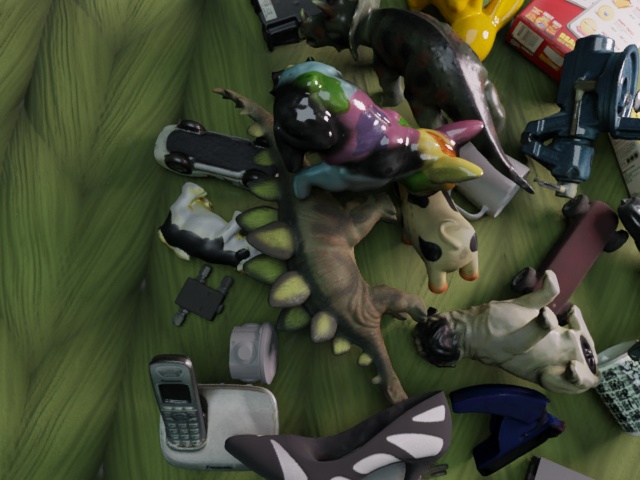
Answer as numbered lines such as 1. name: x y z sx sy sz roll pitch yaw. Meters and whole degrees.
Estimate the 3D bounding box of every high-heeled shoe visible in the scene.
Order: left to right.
1. high-heeled shoe: 0.027 0.215 0.616 0.249 0.086 0.145 18 83 -4

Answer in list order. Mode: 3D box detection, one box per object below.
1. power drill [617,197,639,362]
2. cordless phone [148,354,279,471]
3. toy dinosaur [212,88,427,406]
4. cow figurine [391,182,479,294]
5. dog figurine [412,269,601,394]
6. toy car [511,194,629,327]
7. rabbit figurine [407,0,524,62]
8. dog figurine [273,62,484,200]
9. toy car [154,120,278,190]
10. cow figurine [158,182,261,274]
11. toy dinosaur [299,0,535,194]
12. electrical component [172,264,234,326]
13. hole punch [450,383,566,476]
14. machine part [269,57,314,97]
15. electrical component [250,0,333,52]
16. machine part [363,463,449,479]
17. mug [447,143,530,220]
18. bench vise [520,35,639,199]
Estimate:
1. power drill: 0.449 0.076 0.679 0.232 0.086 0.207 41 47 -5
2. cordless phone: -0.123 0.192 0.637 0.147 0.184 0.089 1 41 1
3. toy dinosaur: -0.001 -0.002 0.699 0.198 0.105 0.471 -17 78 -21
4. cow figurine: 0.143 -0.041 0.718 0.085 0.127 0.195 -15 46 -5
5. dog figurine: 0.235 0.144 0.690 0.191 0.121 0.172 -28 96 37
6. toy car: 0.341 0.029 0.739 0.089 0.053 0.202 40 77 -3
7. rabbit figurine: 0.219 -0.346 0.815 0.162 0.122 0.173 -14 91 -12
8. dog figurine: 0.073 -0.117 0.606 0.219 0.191 0.108 1 56 14
9. toy car: -0.139 -0.120 0.782 0.202 0.056 0.073 13 71 2
10. cow figurine: -0.135 0.003 0.742 0.167 0.068 0.098 32 76 4
11. toy dinosaur: 0.137 -0.231 0.709 0.131 0.192 0.405 -45 57 0
12. electrical component: -0.164 0.084 0.750 0.063 0.021 0.094 27 78 6
13. hole punch: 0.223 0.213 0.663 0.116 0.142 0.092 -30 74 6
14. machine part: -0.027 -0.201 0.799 0.084 0.039 0.139 -17 74 6
15. electrical component: -0.037 -0.370 0.837 0.134 0.058 0.115 -18 79 -4
16. machine part: 0.040 0.309 0.666 0.243 0.079 0.079 -12 77 -2
17. mug: 0.220 -0.085 0.760 0.107 0.080 0.109 40 84 20
18. bench vise: 0.395 -0.154 0.696 0.241 0.128 0.223 13 86 37
